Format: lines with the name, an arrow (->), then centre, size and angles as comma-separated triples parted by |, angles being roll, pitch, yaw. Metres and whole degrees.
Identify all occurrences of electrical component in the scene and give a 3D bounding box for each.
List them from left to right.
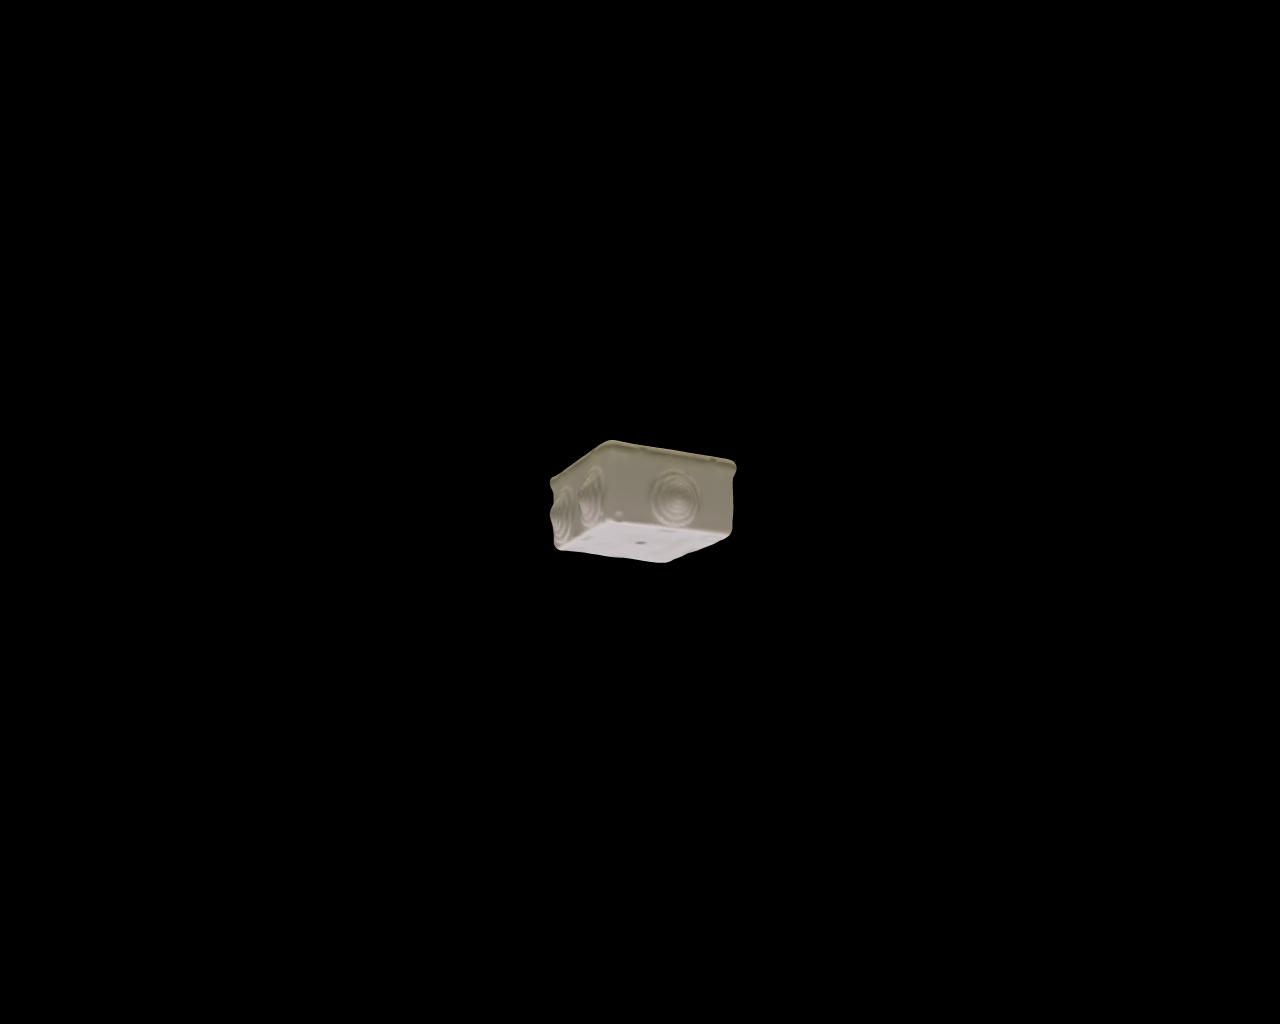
electrical component -> 0.001, -0.003, 0.650 | 0.100, 0.048, 0.099 | 8, -18, -27
